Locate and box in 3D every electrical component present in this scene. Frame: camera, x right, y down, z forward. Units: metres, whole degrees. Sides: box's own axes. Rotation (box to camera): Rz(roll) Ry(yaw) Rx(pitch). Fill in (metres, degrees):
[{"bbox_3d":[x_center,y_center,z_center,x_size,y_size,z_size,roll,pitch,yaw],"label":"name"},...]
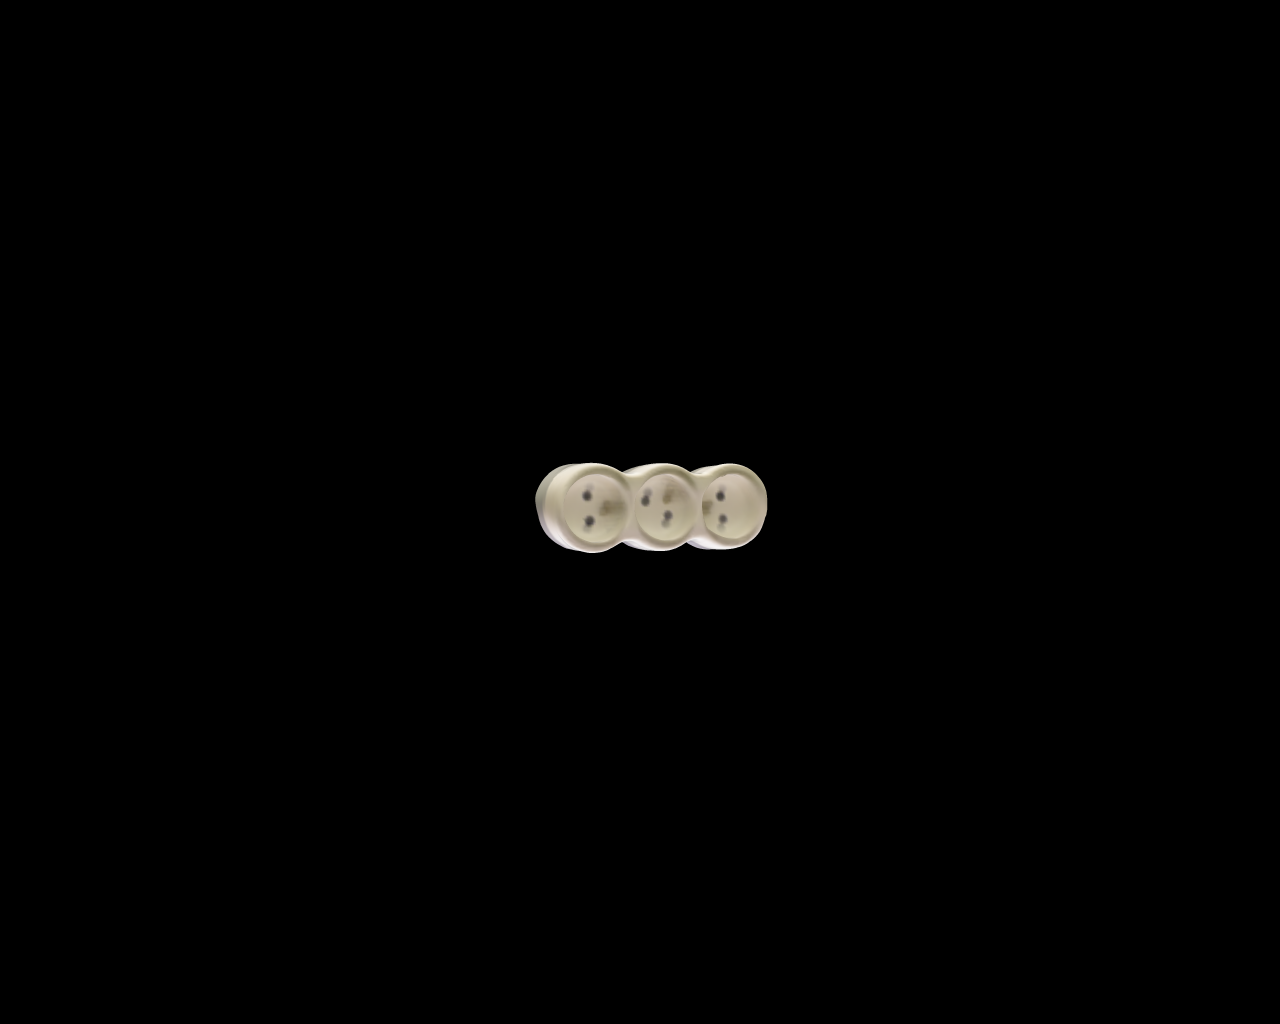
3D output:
[{"bbox_3d":[0.001,-0.003,0.650,0.138,0.052,0.073,0,0,-25],"label":"electrical component"}]
